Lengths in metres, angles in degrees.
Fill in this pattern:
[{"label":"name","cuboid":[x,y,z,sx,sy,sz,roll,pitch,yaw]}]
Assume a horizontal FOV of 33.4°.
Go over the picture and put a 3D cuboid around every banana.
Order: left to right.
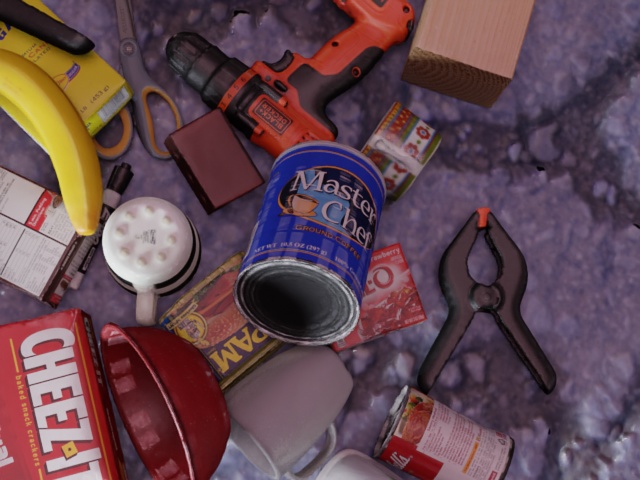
[{"label":"banana","cuboid":[-0.233,-0.095,0.885,0.069,0.037,0.198,-43,85,-1]}]

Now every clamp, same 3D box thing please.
[{"label":"clamp","cuboid":[-0.291,-0.216,0.917,0.210,0.036,0.164,-14,74,1]},{"label":"clamp","cuboid":[0.135,0.059,0.941,0.120,0.039,0.171,-7,76,-9]}]

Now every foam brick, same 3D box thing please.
[{"label":"foam brick","cuboid":[-0.093,-0.068,0.934,0.051,0.053,0.078,-32,93,-15]}]

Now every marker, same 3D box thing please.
[{"label":"marker","cuboid":[-0.197,-0.014,0.944,0.020,0.020,0.121,24,80,1]}]

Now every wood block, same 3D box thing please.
[{"label":"wood block","cuboid":[0.149,-0.238,0.965,0.091,0.090,0.206,18,79,0]}]

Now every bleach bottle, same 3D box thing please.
[{"label":"bleach bottle","cuboid":[0.050,0.208,0.802,0.102,0.251,0.068,33,80,3]}]

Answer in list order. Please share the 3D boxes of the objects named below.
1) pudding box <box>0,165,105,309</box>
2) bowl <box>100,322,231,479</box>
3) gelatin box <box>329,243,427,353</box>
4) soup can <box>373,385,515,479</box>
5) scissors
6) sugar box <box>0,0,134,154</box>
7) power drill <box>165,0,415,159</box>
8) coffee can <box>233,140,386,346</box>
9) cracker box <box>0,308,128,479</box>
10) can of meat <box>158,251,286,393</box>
[{"label":"pudding box","cuboid":[-0.257,-0.005,0.920,0.113,0.039,0.090,25,81,16]},{"label":"bowl","cuboid":[-0.118,0.132,0.863,0.055,0.162,0.162,-23,82,-26]},{"label":"gelatin box","cuboid":[0.040,0.051,0.940,0.089,0.030,0.073,-18,82,-6]},{"label":"soup can","cuboid":[0.105,0.175,0.905,0.102,0.068,0.068,26,80,1]},{"label":"scissors","cuboid":[-0.188,-0.158,0.970,0.096,0.016,0.202,-24,82,-7]},{"label":"sugar box","cuboid":[-0.259,-0.159,0.943,0.176,0.048,0.093,42,81,9]},{"label":"power drill","cuboid":[-0.020,-0.172,0.963,0.184,0.057,0.187,40,84,0]},{"label":"coffee can","cuboid":[-0.006,0.001,0.880,0.103,0.103,0.140,16,47,-1]},{"label":"cracker box","cuboid":[-0.281,0.161,0.883,0.213,0.072,0.164,-14,82,-6]},{"label":"can of meat","cuboid":[-0.076,0.072,0.918,0.102,0.057,0.084,-39,82,-8]}]
